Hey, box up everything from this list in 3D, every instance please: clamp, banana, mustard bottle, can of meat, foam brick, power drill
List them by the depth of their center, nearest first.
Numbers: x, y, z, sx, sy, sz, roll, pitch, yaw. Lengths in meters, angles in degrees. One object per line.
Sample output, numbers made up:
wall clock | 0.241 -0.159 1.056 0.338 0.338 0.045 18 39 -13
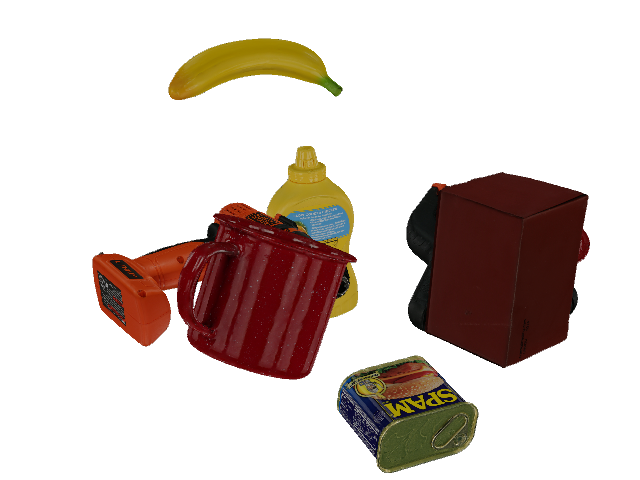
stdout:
foam brick | 0.088 0.012 0.514 0.052 0.078 0.051 -16 29 -41
clamp | 0.120 0.010 0.801 0.120 0.039 0.171 4 35 -3
power drill | -0.090 0.031 0.940 0.187 0.057 0.185 -18 27 -31
can of meat | 0.076 0.154 0.964 0.101 0.057 0.084 -10 32 -25
banana | -0.071 -0.178 1.099 0.197 0.070 0.037 -7 -40 -29
mustard bottle | -0.011 -0.009 1.160 0.096 0.192 0.058 -9 23 -15

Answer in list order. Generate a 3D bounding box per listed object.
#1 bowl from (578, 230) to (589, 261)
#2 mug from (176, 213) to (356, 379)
bowl | 0.209 0.018 1.166 0.162 0.055 0.162 -1 29 0
mug | -0.041 0.034 0.653 0.093 0.081 0.117 21 5 39
